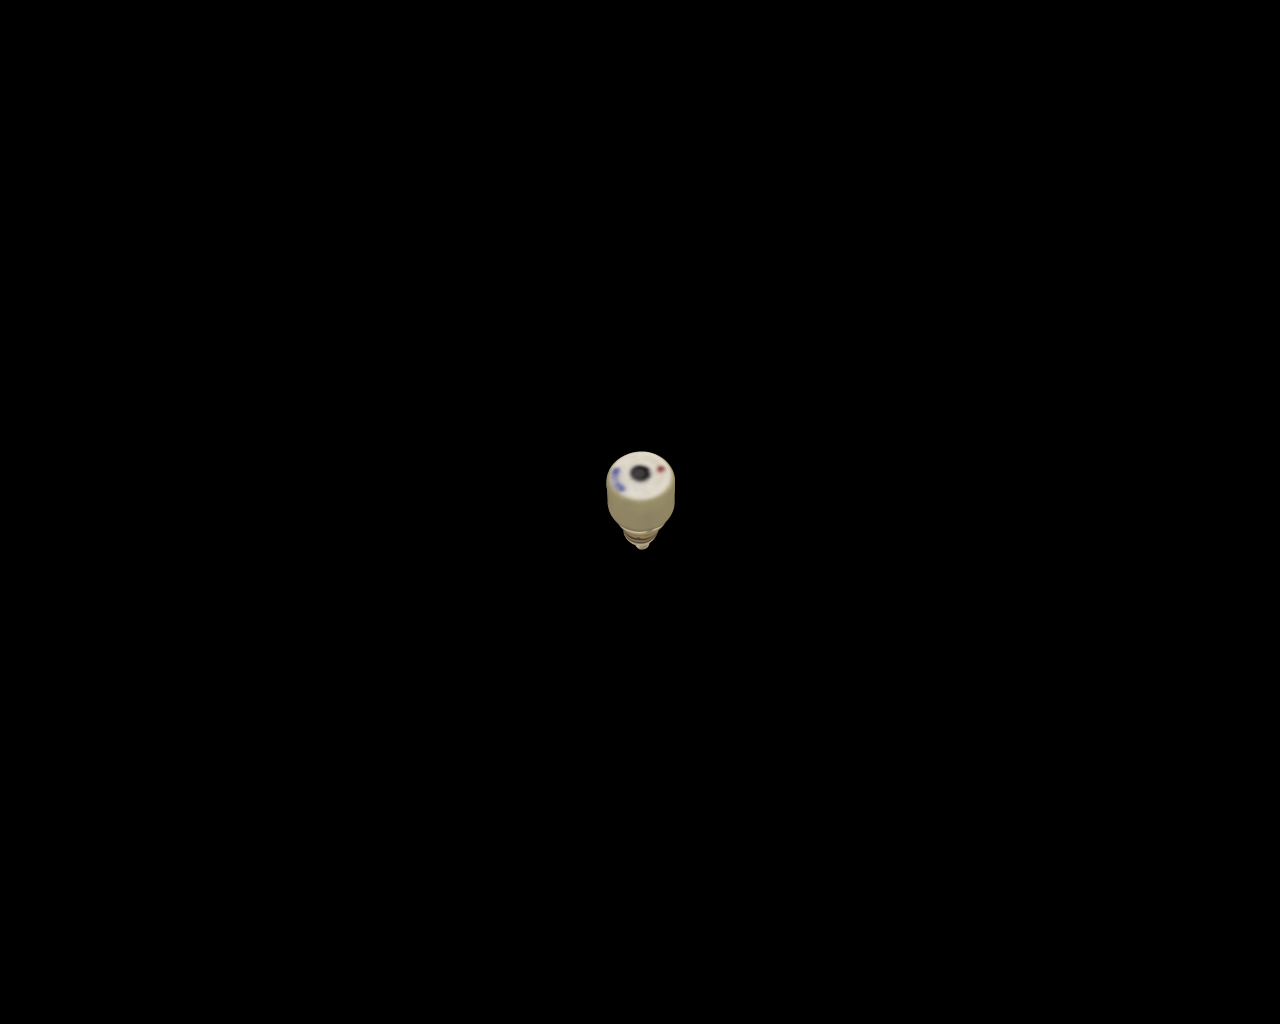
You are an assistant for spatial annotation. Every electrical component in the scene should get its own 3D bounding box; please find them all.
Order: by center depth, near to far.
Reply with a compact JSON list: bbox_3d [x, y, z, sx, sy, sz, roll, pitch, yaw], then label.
[{"bbox_3d":[0.001,-0.003,0.650,0.040,0.040,0.078,0,-36,0],"label":"electrical component"}]
